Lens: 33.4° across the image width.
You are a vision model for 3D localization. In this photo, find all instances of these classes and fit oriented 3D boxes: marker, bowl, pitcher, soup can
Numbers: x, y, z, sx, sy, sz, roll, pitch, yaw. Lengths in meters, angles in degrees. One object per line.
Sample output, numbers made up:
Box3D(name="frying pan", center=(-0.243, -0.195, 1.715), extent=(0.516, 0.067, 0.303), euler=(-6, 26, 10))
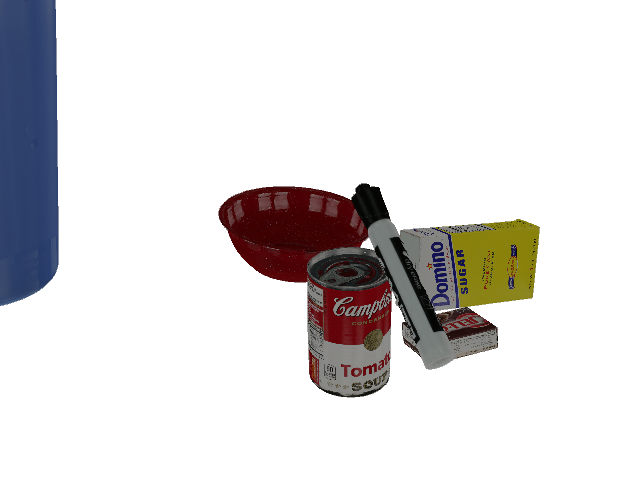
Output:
Box3D(name="marker", center=(0.047, 0.018, 0.628), extent=(0.020, 0.121, 0.020), euler=(-19, -24, -9))
Box3D(name="bowl", center=(-0.027, -0.001, 1.109), extent=(0.162, 0.055, 0.162), euler=(5, 26, -2))
Box3D(name="pitcher", center=(-0.235, -0.079, 0.669), extent=(0.149, 0.243, 0.145), euler=(-3, 26, -12))
Box3D(name="soup can", center=(0.023, 0.065, 0.855), extent=(0.068, 0.102, 0.068), euler=(-1, 26, 0))

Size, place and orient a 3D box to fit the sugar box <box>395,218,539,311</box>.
Box3D(name="sugar box", center=(0.173, 0.029, 1.249), extent=(0.175, 0.093, 0.048), euler=(-7, 16, -31))

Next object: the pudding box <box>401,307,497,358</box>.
Box3D(name="pudding box", center=(0.187, 0.137, 1.544), extent=(0.113, 0.039, 0.090), euler=(-14, 20, -18))
